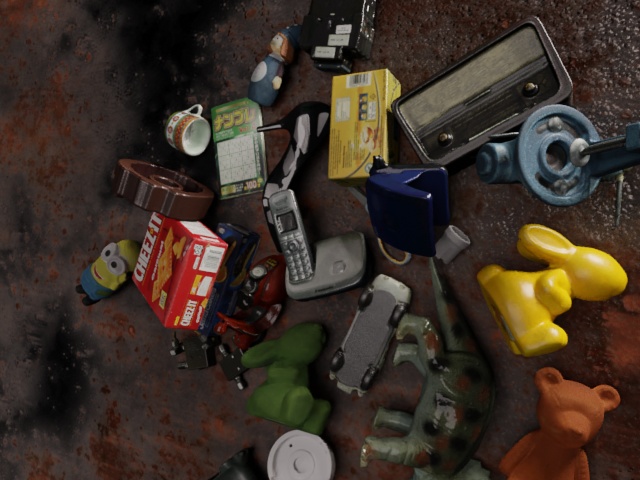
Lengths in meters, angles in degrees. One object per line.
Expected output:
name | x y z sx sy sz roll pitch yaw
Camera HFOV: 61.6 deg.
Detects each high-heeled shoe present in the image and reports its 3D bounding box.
high-heeled shoe | -0.028 -0.107 0.919 0.145 0.086 0.248 -7 100 3

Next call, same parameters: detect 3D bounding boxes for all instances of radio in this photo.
radio | 0.232 -0.194 0.772 0.230 0.073 0.131 -29 76 24

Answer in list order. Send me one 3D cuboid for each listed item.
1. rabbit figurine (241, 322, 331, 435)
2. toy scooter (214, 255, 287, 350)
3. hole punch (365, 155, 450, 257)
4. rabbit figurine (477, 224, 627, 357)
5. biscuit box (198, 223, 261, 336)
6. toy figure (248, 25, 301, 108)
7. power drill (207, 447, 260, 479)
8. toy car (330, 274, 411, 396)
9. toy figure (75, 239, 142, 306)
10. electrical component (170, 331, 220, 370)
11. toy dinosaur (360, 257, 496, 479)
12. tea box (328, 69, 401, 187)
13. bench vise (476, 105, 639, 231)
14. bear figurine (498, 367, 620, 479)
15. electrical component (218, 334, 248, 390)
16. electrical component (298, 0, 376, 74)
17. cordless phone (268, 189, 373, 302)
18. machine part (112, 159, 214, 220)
rabbit figurine | -0.046 0.219 0.894 0.159 0.121 0.170 0 62 39
toy scooter | -0.116 0.108 0.908 0.075 0.135 0.183 29 101 26
hole punch | 0.122 -0.043 0.771 0.116 0.092 0.142 3 132 22
rabbit figurine | 0.311 0.060 0.721 0.173 0.121 0.162 -24 68 10
biscuit box | -0.179 0.073 0.983 0.063 0.059 0.202 24 100 26
toy figure | -0.075 -0.309 0.942 0.064 0.058 0.154 32 102 18
power drill | -0.125 0.487 0.934 0.232 0.086 0.207 -47 66 17
toy car | 0.079 0.153 0.853 0.074 0.056 0.201 26 101 18
toy figure | -0.429 0.063 1.101 0.082 0.089 0.180 45 121 -7
electrical component | -0.238 0.207 1.017 0.102 0.045 0.078 -8 84 27
toy dinosaur | 0.179 0.232 0.766 0.192 0.131 0.404 17 93 11
tea box | 0.071 -0.173 0.851 0.098 0.068 0.169 2 85 27
bench vise | 0.318 -0.096 0.630 0.224 0.241 0.128 9 85 -15
bear figurine | 0.312 0.277 0.692 0.120 0.132 0.195 20 103 10
electrical component | -0.151 0.225 0.985 0.063 0.021 0.094 -35 73 21
electrical component | 0.029 -0.347 0.890 0.115 0.058 0.134 15 95 29
cordless phone | -0.001 -0.003 0.859 0.147 0.089 0.184 -17 93 26
machine part | -0.287 -0.091 0.985 0.180 0.179 0.056 29 105 25
